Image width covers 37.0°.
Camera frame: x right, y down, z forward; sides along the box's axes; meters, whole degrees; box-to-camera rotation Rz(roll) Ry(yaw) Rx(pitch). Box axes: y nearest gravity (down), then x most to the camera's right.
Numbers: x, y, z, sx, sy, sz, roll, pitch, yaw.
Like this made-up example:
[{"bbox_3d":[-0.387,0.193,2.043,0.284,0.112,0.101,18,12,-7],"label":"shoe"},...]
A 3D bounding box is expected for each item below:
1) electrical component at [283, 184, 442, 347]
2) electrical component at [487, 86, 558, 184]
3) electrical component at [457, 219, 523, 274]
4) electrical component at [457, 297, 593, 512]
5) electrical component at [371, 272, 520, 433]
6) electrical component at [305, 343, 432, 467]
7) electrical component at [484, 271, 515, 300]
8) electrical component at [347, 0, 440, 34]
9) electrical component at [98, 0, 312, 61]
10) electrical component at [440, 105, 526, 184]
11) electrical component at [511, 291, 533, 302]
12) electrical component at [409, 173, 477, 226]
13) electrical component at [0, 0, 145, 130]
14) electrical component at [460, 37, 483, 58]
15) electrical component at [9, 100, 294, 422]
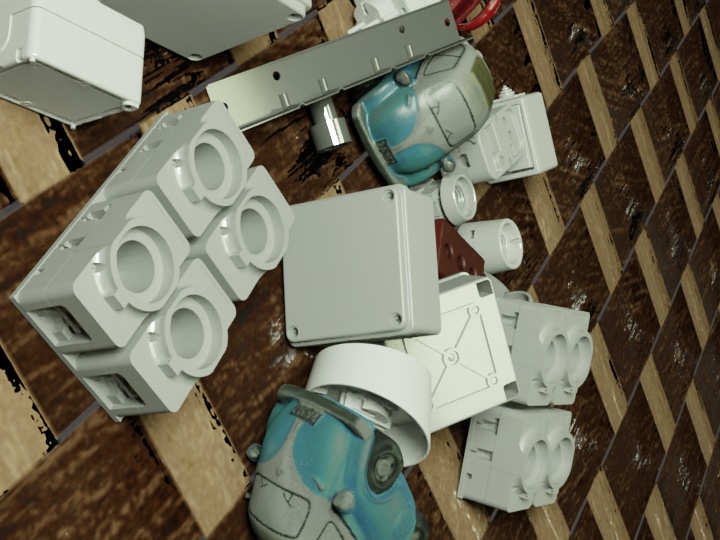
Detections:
[{"bbox_3d":[0.000,0.000,0.806,0.056,0.109,0.108,12,73,-57],"label":"electrical component"},{"bbox_3d":[0.156,-0.142,1.110,0.061,0.062,0.096,-25,102,-55],"label":"electrical component"},{"bbox_3d":[0.128,-0.022,1.052,0.055,0.047,0.055,19,67,-53],"label":"electrical component"},{"bbox_3d":[0.159,0.125,1.004,0.105,0.060,0.186,9,92,-55],"label":"electrical component"},{"bbox_3d":[0.064,0.069,0.885,0.109,0.056,0.108,-19,99,-20],"label":"electrical component"},{"bbox_3d":[0.007,0.099,0.800,0.099,0.099,0.064,43,47,-42],"label":"electrical component"},{"bbox_3d":[0.117,0.053,1.021,0.077,0.043,0.079,48,46,-38],"label":"electrical component"},{"bbox_3d":[0.021,-0.221,0.933,0.077,0.066,0.047,-37,114,-32],"label":"electrical component"},{"bbox_3d":[-0.105,-0.192,0.698,0.109,0.109,0.056,18,64,-53],"label":"electrical component"},{"bbox_3d":[0.113,-0.119,1.043,0.095,0.059,0.053,-41,115,-52],"label":"electrical component"},{"bbox_3d":[0.162,0.051,1.092,0.046,0.040,0.040,64,37,-32],"label":"electrical component"},{"bbox_3d":[0.071,-0.061,0.972,0.066,0.055,0.048,-42,117,-51],"label":"electrical component"},{"bbox_3d":[-0.171,-0.126,0.627,0.096,0.062,0.061,20,66,-52],"label":"electrical component"},{"bbox_3d":[0.085,-0.209,1.040,0.062,0.048,0.048,41,50,-35],"label":"electrical component"},{"bbox_3d":[-0.118,-0.011,0.678,0.105,0.060,0.186,58,40,-30],"label":"electrical component"}]
